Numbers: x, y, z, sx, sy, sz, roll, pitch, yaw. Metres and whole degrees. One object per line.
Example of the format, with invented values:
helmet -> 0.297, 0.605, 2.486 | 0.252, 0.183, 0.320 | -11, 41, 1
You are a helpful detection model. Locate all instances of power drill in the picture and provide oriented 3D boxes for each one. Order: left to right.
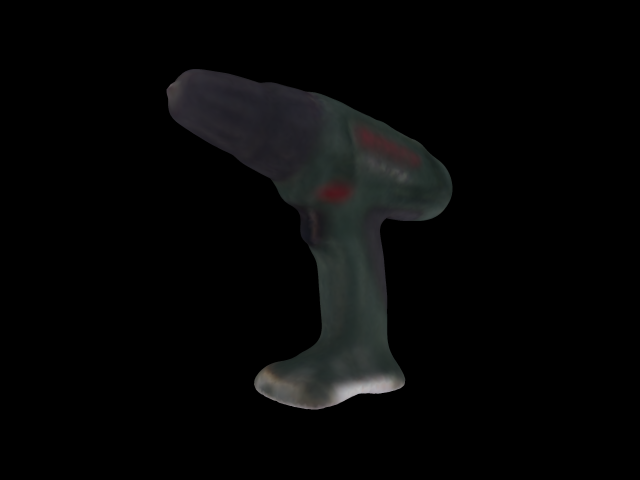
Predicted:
power drill -> 0.004, 0.001, 0.400 | 0.230, 0.208, 0.075 | -2, 3, -40
